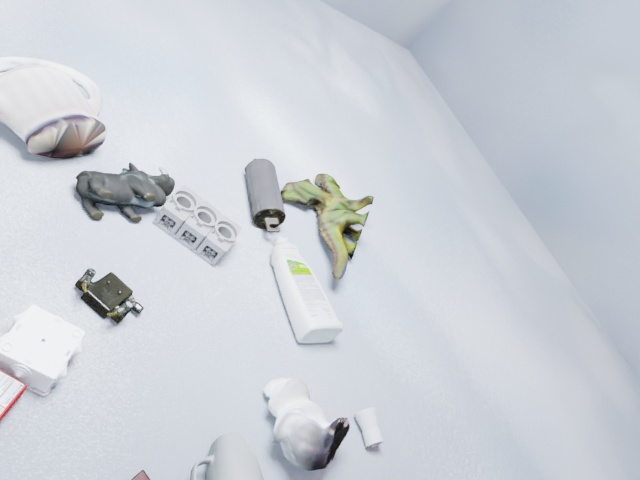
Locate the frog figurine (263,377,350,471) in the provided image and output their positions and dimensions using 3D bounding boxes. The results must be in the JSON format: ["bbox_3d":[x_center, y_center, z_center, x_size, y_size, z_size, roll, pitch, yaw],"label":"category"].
[{"bbox_3d":[-0.040,0.304,0.865,0.160,0.122,0.137,21,3,23],"label":"frog figurine"}]

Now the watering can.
[{"bbox_3d":[-0.536,-0.243,0.925,0.226,0.102,0.351,51,34,10],"label":"watering can"}]

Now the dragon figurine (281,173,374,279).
[{"bbox_3d":[0.004,-0.067,1.334,0.243,0.119,0.418,26,32,3],"label":"dragon figurine"}]
